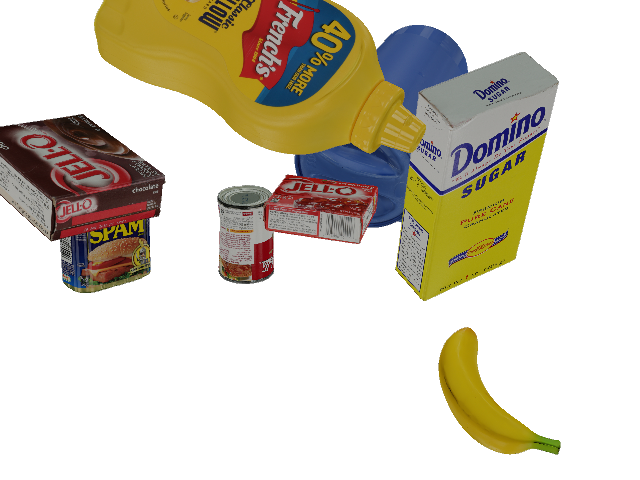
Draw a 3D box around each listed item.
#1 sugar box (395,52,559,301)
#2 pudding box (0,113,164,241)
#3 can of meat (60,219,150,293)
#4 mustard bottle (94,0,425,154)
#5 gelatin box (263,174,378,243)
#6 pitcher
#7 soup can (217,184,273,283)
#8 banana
[{"bbox_3d":[0.109,-0.041,0.765,0.093,0.176,0.048,-24,54,-22],"label":"sugar box"},{"bbox_3d":[-0.179,-0.047,0.756,0.089,0.039,0.114,-15,37,-42],"label":"pudding box"},{"bbox_3d":[-0.231,0.003,1.151,0.101,0.084,0.058,-16,26,-41],"label":"can of meat"},{"bbox_3d":[-0.027,-0.103,0.610,0.192,0.096,0.058,30,-26,10],"label":"mustard bottle"},{"bbox_3d":[0.001,-0.030,0.953,0.089,0.030,0.073,9,26,12],"label":"gelatin box"},{"bbox_3d":[0.085,-0.126,1.151,0.145,0.149,0.242,4,38,25],"label":"pitcher"},{"bbox_3d":[-0.090,-0.008,1.286,0.068,0.102,0.068,1,25,0],"label":"soup can"},{"bbox_3d":[0.146,0.140,0.986,0.069,0.037,0.198,7,26,-21],"label":"banana"}]
